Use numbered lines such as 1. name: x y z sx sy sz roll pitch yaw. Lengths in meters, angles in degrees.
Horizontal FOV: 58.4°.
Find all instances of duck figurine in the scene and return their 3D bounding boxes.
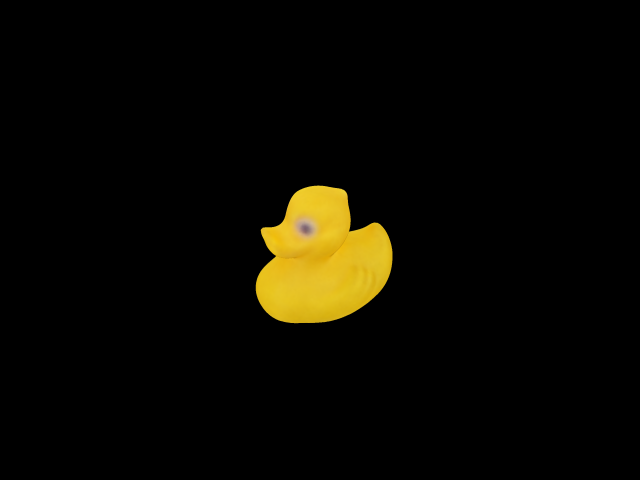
1. duck figurine: 0.004 0.001 0.400 0.105 0.086 0.077 -17 40 -22
